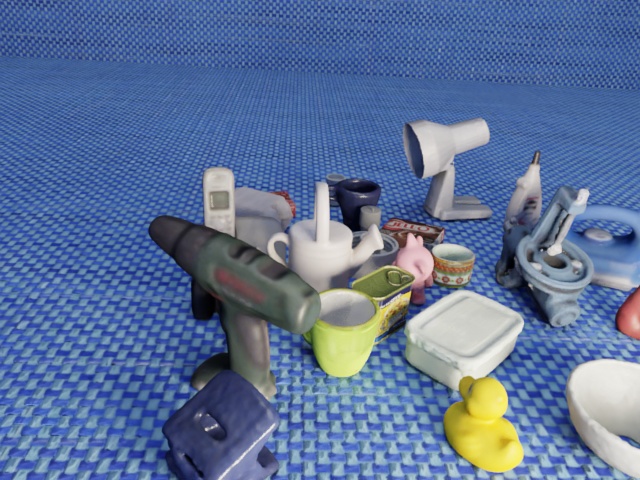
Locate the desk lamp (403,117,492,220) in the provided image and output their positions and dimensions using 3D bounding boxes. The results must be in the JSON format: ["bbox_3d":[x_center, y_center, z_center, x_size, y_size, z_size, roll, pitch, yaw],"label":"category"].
[{"bbox_3d":[0.275,-0.158,1.233,0.203,0.214,0.117,-3,27,-13],"label":"desk lamp"}]

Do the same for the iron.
[{"bbox_3d":[0.496,-0.008,1.041,0.257,0.141,0.119,12,28,17],"label":"iron"}]

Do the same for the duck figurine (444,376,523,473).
[{"bbox_3d":[0.188,0.199,0.646,0.078,0.086,0.104,-9,29,-23],"label":"duck figurine"}]

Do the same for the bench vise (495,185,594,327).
[{"bbox_3d":[0.349,0.001,0.916,0.122,0.220,0.206,-12,30,-28],"label":"bench vise"}]

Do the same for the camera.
[{"bbox_3d":[-0.122,0.076,0.837,0.143,0.101,0.136,3,26,-2],"label":"camera"}]

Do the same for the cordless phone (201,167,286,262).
[{"bbox_3d":[-0.130,-0.032,0.957,0.148,0.185,0.094,-6,28,-18],"label":"cordless phone"}]

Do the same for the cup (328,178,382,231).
[{"bbox_3d":[0.062,-0.068,1.157,0.118,0.095,0.091,2,26,-4],"label":"cup"}]

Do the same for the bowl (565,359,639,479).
[{"bbox_3d":[0.359,0.214,0.651,0.167,0.075,0.167,3,26,-1],"label":"bowl"}]

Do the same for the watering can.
[{"bbox_3d":[0.008,0.002,0.897,0.173,0.194,0.100,-7,28,-21],"label":"watering can"}]

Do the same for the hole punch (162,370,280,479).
[{"bbox_3d":[-0.103,0.204,0.591,0.101,0.091,0.108,-20,35,-39],"label":"hole punch"}]

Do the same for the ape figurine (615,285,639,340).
[{"bbox_3d":[0.498,0.103,0.875,0.076,0.092,0.078,8,27,10],"label":"ape figurine"}]

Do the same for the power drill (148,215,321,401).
[{"bbox_3d":[-0.109,0.089,0.689,0.229,0.208,0.076,15,29,22],"label":"power drill"}]

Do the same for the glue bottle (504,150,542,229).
[{"bbox_3d":[0.431,-0.102,1.187,0.078,0.173,0.037,-10,30,-26],"label":"glue bottle"}]

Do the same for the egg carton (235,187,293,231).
[{"bbox_3d":[-0.133,-0.053,1.130,0.150,0.069,0.107,15,28,21],"label":"egg carton"}]

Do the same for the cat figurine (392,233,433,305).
[{"bbox_3d":[0.152,0.039,0.928,0.067,0.118,0.128,10,27,14],"label":"cat figurine"}]
